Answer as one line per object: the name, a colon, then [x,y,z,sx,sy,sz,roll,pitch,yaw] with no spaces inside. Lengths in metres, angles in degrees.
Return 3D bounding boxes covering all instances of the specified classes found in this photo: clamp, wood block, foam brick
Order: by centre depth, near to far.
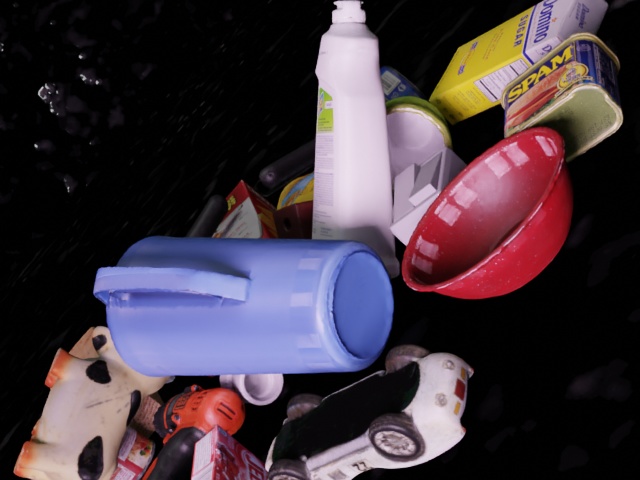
foam brick: [-0.007,0.001,1.068,0.051,0.078,0.053,-12,-4,-31]
clamp: [-0.166,0.032,1.200,0.120,0.039,0.171,-33,28,45]
wood block: [-0.256,0.184,1.266,0.090,0.090,0.206,-50,19,-5]
clamp: [0.009,-0.114,1.269,0.210,0.036,0.164,-33,2,2]

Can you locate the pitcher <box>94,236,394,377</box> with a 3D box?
pitcher: [-0.067,0.056,0.927,0.243,0.145,0.149,-3,26,37]

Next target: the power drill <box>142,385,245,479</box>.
power drill: [-0.157,0.223,1.013,0.187,0.057,0.185,-58,13,-24]

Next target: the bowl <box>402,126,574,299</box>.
bowl: [0.138,-0.009,0.815,0.162,0.055,0.162,-42,19,18]

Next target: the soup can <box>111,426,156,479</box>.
soup can: [-0.235,0.216,1.130,0.069,0.102,0.068,-45,20,21]

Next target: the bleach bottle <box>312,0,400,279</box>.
bleach bottle: [0.030,-0.093,0.981,0.103,0.068,0.251,-166,74,-70]

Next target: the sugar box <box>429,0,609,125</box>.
sugar box: [0.194,-0.183,1.056,0.177,0.048,0.093,-26,28,51]

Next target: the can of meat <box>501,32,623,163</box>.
can of meat: [0.199,-0.109,0.880,0.102,0.057,0.084,-37,24,32]

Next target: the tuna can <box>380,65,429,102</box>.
tuna can: [0.089,-0.150,1.161,0.034,0.086,0.086,-47,18,0]

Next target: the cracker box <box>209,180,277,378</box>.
cracker box: [-0.103,0.040,1.220,0.164,0.072,0.214,-48,22,7]

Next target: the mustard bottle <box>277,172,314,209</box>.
mustard bottle: [0.003,-0.046,1.189,0.096,0.058,0.192,-47,16,-23]

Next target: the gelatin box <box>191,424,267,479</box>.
gelatin box: [-0.065,0.196,0.837,0.030,0.073,0.089,-42,18,14]
